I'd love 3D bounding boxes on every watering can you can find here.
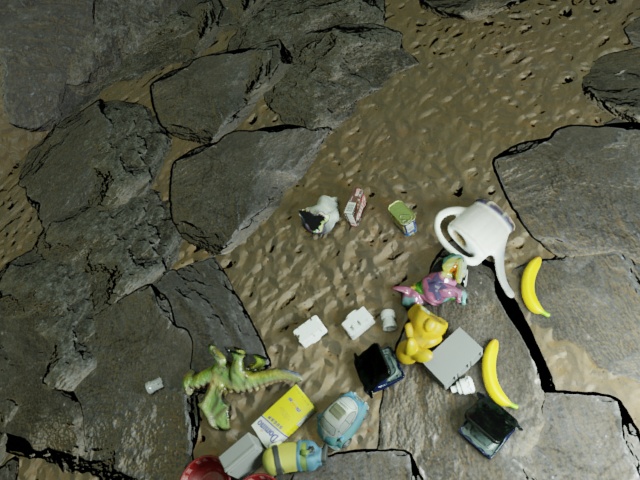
[{"bbox_3d":[0.526,0.004,1.624,0.226,0.102,0.352,-40,66,-11],"label":"watering can"}]

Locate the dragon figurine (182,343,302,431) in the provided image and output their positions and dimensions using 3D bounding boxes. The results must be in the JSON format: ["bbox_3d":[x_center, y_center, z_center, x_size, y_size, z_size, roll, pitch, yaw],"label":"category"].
[{"bbox_3d":[-0.267,0.463,1.590,0.412,0.121,0.245,14,78,29],"label":"dragon figurine"}]

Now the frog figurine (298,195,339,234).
[{"bbox_3d":[0.006,-0.094,1.876,0.137,0.121,0.162,-6,20,25],"label":"frog figurine"}]
